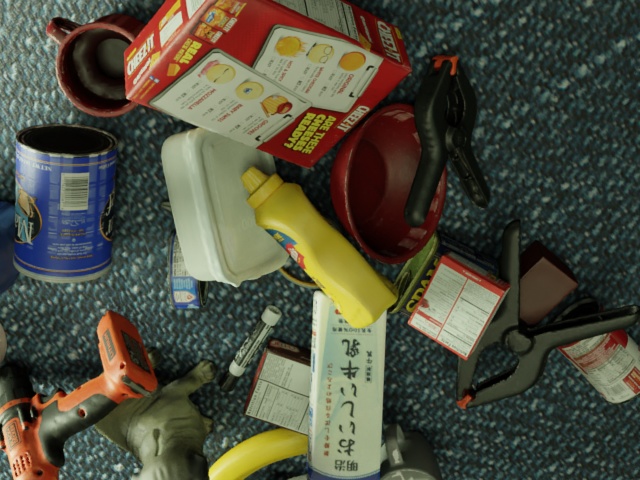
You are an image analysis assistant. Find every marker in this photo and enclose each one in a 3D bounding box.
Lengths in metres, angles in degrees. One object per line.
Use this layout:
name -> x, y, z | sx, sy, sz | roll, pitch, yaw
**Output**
marker -> -0.081, 0.126, 1.210 | 0.020, 0.020, 0.121 | 29, 110, -9

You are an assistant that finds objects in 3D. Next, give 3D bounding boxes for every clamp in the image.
clamp -> 0.121, -0.096, 1.071 | 0.039, 0.120, 0.171 | 5, 114, 42
clamp -> 0.203, 0.089, 1.113 | 0.164, 0.036, 0.210 | 42, 112, -3

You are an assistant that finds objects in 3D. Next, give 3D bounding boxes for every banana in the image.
banana -> -0.074, 0.264, 1.256 | 0.198, 0.037, 0.069 | -25, 108, 12

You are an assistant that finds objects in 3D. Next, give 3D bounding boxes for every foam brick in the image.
foam brick -> 0.228, 0.050, 1.145 | 0.053, 0.051, 0.078 | 39, 109, -11

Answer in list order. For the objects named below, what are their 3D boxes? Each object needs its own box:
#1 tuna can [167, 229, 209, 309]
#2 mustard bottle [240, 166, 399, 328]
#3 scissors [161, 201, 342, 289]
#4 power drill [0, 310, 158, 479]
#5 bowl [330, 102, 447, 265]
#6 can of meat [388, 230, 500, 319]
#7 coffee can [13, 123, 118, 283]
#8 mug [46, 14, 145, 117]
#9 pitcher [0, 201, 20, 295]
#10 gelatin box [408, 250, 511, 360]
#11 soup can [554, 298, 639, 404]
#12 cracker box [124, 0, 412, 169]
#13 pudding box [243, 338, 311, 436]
tuna can -> -0.140, 0.031, 1.139 | 0.034, 0.086, 0.086 | 0, 112, 1
mustard bottle -> -0.007, 0.002, 1.058 | 0.058, 0.096, 0.191 | -43, 95, -6
scissors -> -0.063, -0.019, 1.152 | 0.201, 0.016, 0.096 | 33, 108, -10
power drill -> -0.276, 0.164, 1.170 | 0.188, 0.184, 0.057 | -40, 137, 8
bowl -> 0.060, -0.058, 1.080 | 0.055, 0.161, 0.162 | 8, 119, 42
can of meat -> 0.133, 0.049, 1.148 | 0.084, 0.057, 0.102 | 26, 112, -10
coffee can -> -0.265, -0.039, 1.108 | 0.103, 0.102, 0.140 | 7, 112, 0
mug -> -0.216, -0.184, 1.058 | 0.117, 0.081, 0.093 | 30, 111, -9
pitcher -> -0.408, 0.043, 1.073 | 0.145, 0.242, 0.149 | 12, 106, 1
gelatin box -> 0.142, 0.067, 1.093 | 0.073, 0.030, 0.089 | 31, 113, 15
soup can -> 0.307, 0.122, 1.161 | 0.069, 0.068, 0.102 | -40, 105, 17
cracker box -> -0.050, -0.167, 0.995 | 0.213, 0.072, 0.164 | 18, 137, -35
pudding box -> -0.021, 0.173, 1.216 | 0.113, 0.039, 0.090 | 20, 111, -3
